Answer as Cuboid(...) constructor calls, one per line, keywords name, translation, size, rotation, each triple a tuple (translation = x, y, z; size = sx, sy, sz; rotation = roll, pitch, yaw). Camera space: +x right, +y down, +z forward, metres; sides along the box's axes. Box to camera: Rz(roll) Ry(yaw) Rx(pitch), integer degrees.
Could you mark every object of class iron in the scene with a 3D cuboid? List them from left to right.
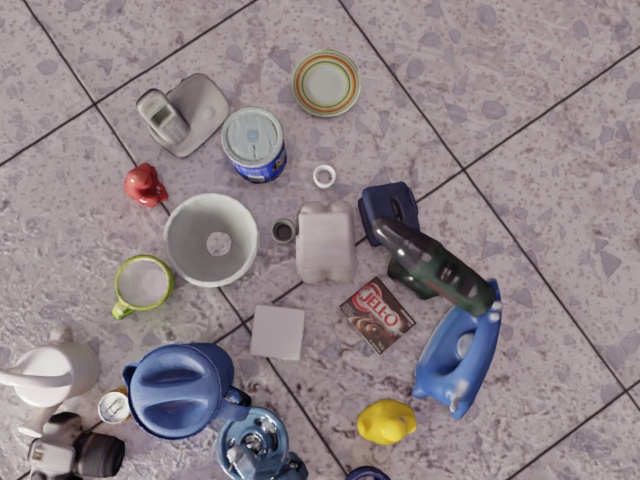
Cuboid(name="iron", translation=(0.260, 0.176, 0.976), size=(0.118, 0.141, 0.258), rotation=(27, 84, 2))

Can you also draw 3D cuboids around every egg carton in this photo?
Cuboid(name="egg carton", translation=(0.009, 0.004, 1.027), size=(0.107, 0.069, 0.150), rotation=(-2, 84, -1))

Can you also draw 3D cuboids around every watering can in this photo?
Cuboid(name="watering can", translation=(-0.441, 0.228, 0.931), size=(0.101, 0.194, 0.173), rotation=(-11, 84, -2))

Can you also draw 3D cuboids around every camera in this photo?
Cuboid(name="camera", translation=(-0.410, 0.376, 0.963), size=(0.137, 0.101, 0.143), rotation=(10, 84, 0))

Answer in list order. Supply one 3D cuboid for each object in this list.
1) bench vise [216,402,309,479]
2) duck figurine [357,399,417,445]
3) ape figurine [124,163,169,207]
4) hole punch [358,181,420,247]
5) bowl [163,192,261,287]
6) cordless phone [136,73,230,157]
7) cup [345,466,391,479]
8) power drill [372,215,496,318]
Cuboid(name="bench vise", translation=(-0.079, 0.352, 0.912), size=(0.207, 0.219, 0.121), rotation=(34, 84, 3))
Cuboid(name="duck figurine", translation=(0.118, 0.320, 0.986), size=(0.104, 0.086, 0.077), rotation=(-7, 84, -2))
Cuboid(name="ape figurine", translation=(-0.316, -0.102, 1.020), size=(0.076, 0.092, 0.078), rotation=(8, 84, 0))
Cuboid(name="hole punch", translation=(0.126, -0.051, 1.024), size=(0.101, 0.091, 0.109), rotation=(-17, 84, -3))
Cuboid(name="bowl", translation=(-0.187, 0.002, 1.020), size=(0.167, 0.074, 0.167), rotation=(0, 84, -1))
Cuboid(name="cordless phone", translation=(-0.239, -0.232, 0.989), size=(0.094, 0.185, 0.147), rotation=(42, 85, 4))
Cuboid(name="cup", translation=(0.076, 0.435, 0.969), size=(0.091, 0.095, 0.118), rotation=(14, 84, 1))
Cuboid(name="power drill", translation=(0.174, 0.046, 0.955), size=(0.229, 0.208, 0.076), rotation=(33, 84, 3))
